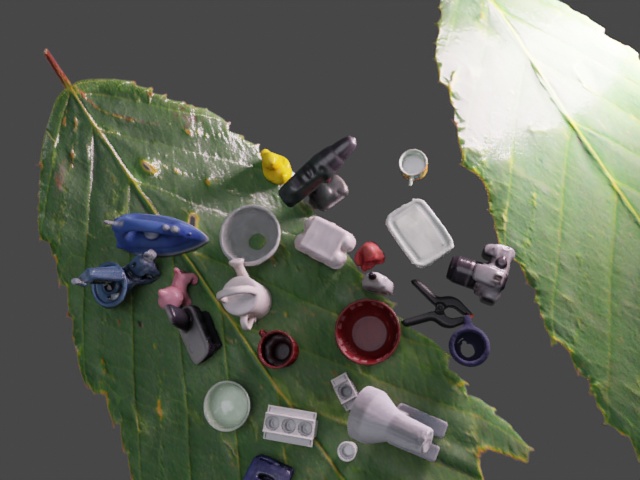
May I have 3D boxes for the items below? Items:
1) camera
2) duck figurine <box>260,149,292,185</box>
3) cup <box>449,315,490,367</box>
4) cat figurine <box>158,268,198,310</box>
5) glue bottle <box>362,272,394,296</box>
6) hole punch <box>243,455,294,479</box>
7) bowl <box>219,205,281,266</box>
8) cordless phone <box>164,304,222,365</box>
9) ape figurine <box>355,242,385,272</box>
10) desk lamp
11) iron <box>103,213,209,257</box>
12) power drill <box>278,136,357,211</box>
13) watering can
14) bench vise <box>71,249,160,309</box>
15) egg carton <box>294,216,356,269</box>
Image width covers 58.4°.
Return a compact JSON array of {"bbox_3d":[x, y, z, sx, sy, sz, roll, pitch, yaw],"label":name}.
[{"bbox_3d":[0.382,0.069,1.375,0.136,0.101,0.143,19,80,15],"label":"camera"},{"bbox_3d":[-0.126,-0.204,1.555,0.077,0.086,0.104,-38,72,0],"label":"duck figurine"},{"bbox_3d":[0.346,0.239,1.341,0.091,0.095,0.118,-4,75,11],"label":"cup"},{"bbox_3d":[-0.382,0.134,1.502,0.067,0.118,0.128,8,78,14],"label":"cat figurine"},{"bbox_3d":[0.135,0.100,1.378,0.078,0.173,0.037,13,79,15],"label":"glue bottle"},{"bbox_3d":[-0.128,0.570,1.353,0.108,0.091,0.101,17,80,15],"label":"hole punch"},{"bbox_3d":[-0.177,-0.005,1.520,0.167,0.075,0.167,-3,75,11],"label":"bowl"},{"bbox_3d":[-0.332,0.231,1.432,0.094,0.185,0.147,-32,72,2],"label":"cordless phone"},{"bbox_3d":[0.125,0.037,1.440,0.077,0.092,0.076,10,78,14],"label":"ape figurine"},{"bbox_3d":[0.174,0.412,1.269,0.202,0.214,0.118,18,80,15],"label":"desk lamp"},{"bbox_3d":[-0.443,-0.025,1.543,0.257,0.141,0.119,3,76,12],"label":"iron"},{"bbox_3d":[0.008,-0.155,1.451,0.229,0.209,0.075,-37,72,0],"label":"power drill"},{"bbox_3d":[-0.197,0.134,1.425,0.101,0.194,0.172,-32,72,2],"label":"watering can"},{"bbox_3d":[-0.536,0.083,1.493,0.121,0.220,0.207,34,85,18],"label":"bench vise"},{"bbox_3d":[0.014,0.005,1.482,0.150,0.069,0.107,26,82,17],"label":"egg carton"}]
